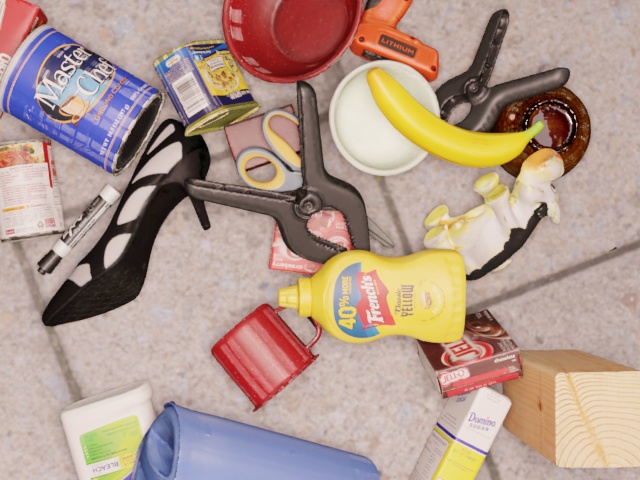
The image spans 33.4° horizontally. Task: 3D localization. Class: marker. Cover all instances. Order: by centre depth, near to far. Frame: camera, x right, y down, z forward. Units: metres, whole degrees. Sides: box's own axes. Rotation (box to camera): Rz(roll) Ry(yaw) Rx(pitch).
[{"bbox_3d":[-0.262,-0.010,1.153,0.020,0.020,0.121,41,88,-3],"label":"marker"}]

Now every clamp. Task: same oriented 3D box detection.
[{"bbox_3d":[-0.011,-0.051,1.100,0.209,0.036,0.165,40,102,-21],"label":"clamp"},{"bbox_3d":[0.173,-0.169,1.158,0.172,0.039,0.120,-35,55,14],"label":"clamp"}]

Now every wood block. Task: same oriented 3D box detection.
[{"bbox_3d":[0.254,0.167,1.091,0.090,0.206,0.091,0,90,-4],"label":"wood block"}]

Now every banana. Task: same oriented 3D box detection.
[{"bbox_3d":[0.132,-0.118,1.112,0.197,0.037,0.069,16,90,-12],"label":"banana"}]

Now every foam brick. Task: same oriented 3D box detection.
[{"bbox_3d":[-0.060,-0.108,1.150,0.078,0.053,0.051,-19,91,-2],"label":"foam brick"}]

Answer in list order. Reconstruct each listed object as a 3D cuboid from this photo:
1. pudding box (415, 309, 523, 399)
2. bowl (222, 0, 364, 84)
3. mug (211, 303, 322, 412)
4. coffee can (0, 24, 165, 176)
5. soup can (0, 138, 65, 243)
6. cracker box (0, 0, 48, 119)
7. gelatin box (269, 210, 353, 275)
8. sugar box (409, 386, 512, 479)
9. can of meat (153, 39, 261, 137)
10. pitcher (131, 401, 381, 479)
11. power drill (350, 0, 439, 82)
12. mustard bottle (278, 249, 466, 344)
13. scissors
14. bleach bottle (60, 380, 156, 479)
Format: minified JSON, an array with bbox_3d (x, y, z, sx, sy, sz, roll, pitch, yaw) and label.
[{"bbox_3d":[0.155,0.119,1.131,0.090,0.113,0.039,-14,107,-4],"label":"pudding box"},{"bbox_3d":[-0.021,-0.239,1.135,0.162,0.055,0.162,-2,83,22],"label":"bowl"},{"bbox_3d":[-0.052,0.114,1.130,0.117,0.093,0.081,-41,87,5],"label":"mug"},{"bbox_3d":[-0.247,-0.145,1.109,0.140,0.103,0.103,30,88,0],"label":"coffee can"},{"bbox_3d":[-0.310,-0.052,1.126,0.068,0.068,0.102,-9,91,-4],"label":"soup can"},{"bbox_3d":[-0.420,-0.213,1.119,0.213,0.072,0.164,26,89,-4],"label":"cracker box"},{"bbox_3d":[-0.007,0.001,1.163,0.089,0.030,0.073,8,89,-3],"label":"gelatin box"},{"bbox_3d":[0.140,0.234,1.140,0.048,0.093,0.176,30,88,-6],"label":"sugar box"},{"bbox_3d":[-0.119,-0.162,1.123,0.058,0.102,0.084,-28,89,28],"label":"can of meat"},{"bbox_3d":[-0.061,0.261,1.078,0.242,0.145,0.149,16,83,-23],"label":"pitcher"},{"bbox_3d":[0.122,-0.272,1.161,0.184,0.057,0.187,20,86,1],"label":"power drill"},{"bbox_3d":[0.052,0.058,1.105,0.191,0.058,0.096,0,99,-4],"label":"mustard bottle"},{"bbox_3d":[-0.011,-0.046,1.132,0.096,0.016,0.201,-33,107,3],"label":"scissors"},{"bbox_3d":[-0.192,0.284,1.136,0.102,0.068,0.251,-18,93,-4],"label":"bleach bottle"}]
